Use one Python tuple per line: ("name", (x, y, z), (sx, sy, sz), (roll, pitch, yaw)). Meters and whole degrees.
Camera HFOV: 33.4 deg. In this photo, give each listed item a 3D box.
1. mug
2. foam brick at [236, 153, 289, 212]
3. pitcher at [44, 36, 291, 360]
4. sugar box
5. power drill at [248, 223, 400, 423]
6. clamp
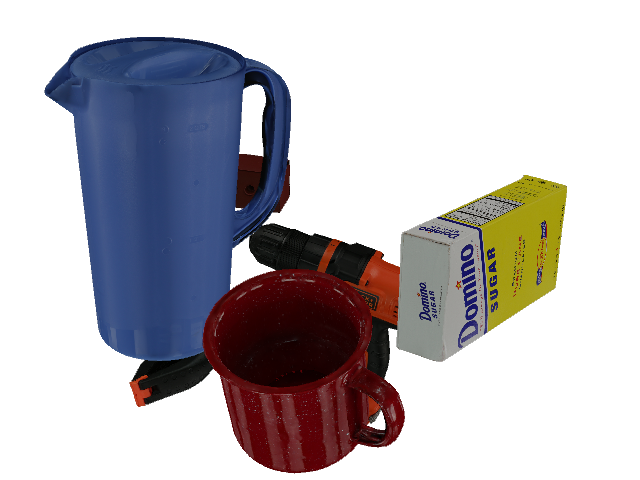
("mug", (-0.004, 0.080, 0.600), (0.117, 0.081, 0.093), (19, 48, 26))
("foam brick", (-0.081, -0.072, 1.325), (0.078, 0.053, 0.051), (7, 28, 12))
("pitcher", (-0.116, -0.033, 0.847), (0.149, 0.243, 0.144), (12, 27, 18))
("sugar box", (0.125, 0.017, 0.803), (0.048, 0.093, 0.175), (16, 26, 33))
("power drill", (0.010, 0.080, 1.012), (0.184, 0.188, 0.057), (22, 42, 13))
("clamp", (-0.122, 0.119, 1.111), (0.120, 0.039, 0.171), (-11, 20, 36))
